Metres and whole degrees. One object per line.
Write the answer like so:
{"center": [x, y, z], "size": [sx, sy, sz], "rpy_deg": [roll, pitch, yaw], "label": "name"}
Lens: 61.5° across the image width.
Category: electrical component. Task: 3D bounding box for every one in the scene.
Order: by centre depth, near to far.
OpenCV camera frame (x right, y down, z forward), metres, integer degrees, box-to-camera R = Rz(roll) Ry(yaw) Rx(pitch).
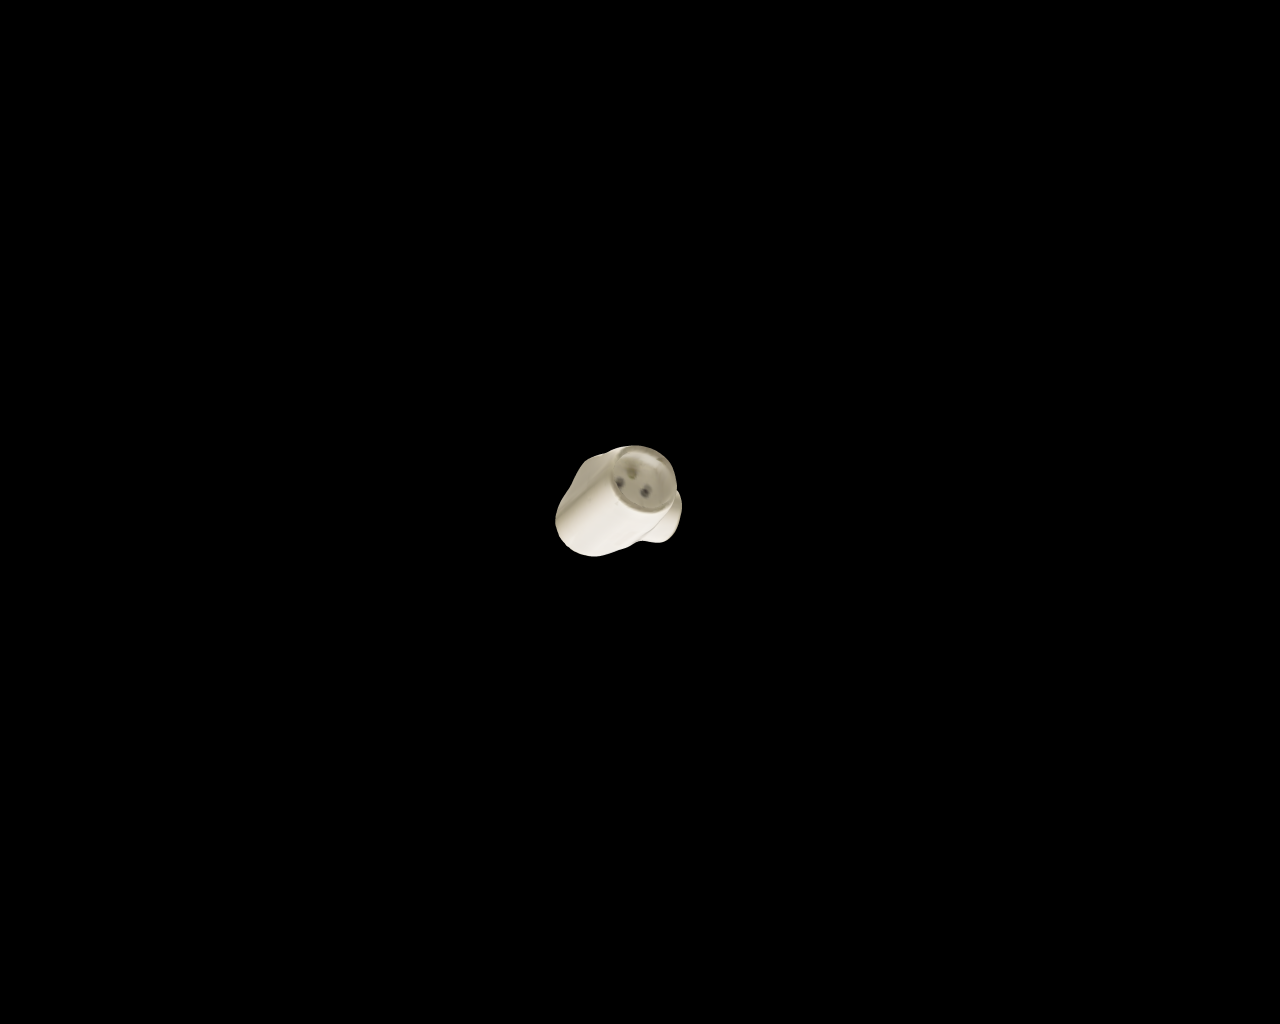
{"center": [0.001, -0.003, 0.650], "size": [0.079, 0.043, 0.077], "rpy_deg": [12, -27, -25], "label": "electrical component"}
